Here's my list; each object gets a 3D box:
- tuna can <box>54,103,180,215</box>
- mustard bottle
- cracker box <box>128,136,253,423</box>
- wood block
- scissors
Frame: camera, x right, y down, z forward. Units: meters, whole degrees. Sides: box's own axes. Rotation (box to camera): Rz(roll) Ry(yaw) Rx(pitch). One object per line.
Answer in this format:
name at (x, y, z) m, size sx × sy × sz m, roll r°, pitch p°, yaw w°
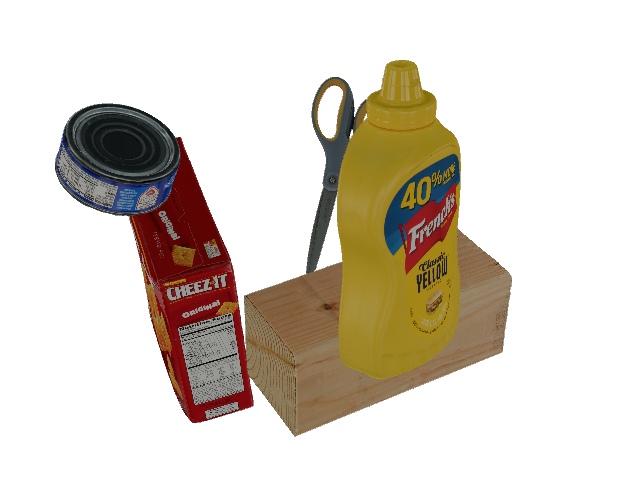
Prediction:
tuna can at (-0.144, -0.059, 0.765) m, size 0.086 × 0.086 × 0.034 m, roll 0°, pitch -43°, yaw -27°
mustard bottle at (0.050, -0.016, 0.656) m, size 0.058 × 0.192 × 0.096 m, roll 20°, pitch 35°, yaw 37°
cracker box at (-0.125, 0.041, 0.979) m, size 0.072 × 0.164 × 0.214 m, roll -17°, pitch -41°, yaw -12°
wood block at (0.048, 0.071, 0.898) m, size 0.205 × 0.090 × 0.091 m, roll -18°, pitch 39°, yaw -23°
scissors at (0.031, -0.066, 1.062) m, size 0.096 × 0.202 × 0.016 m, roll -2°, pitch -12°, yaw 2°
